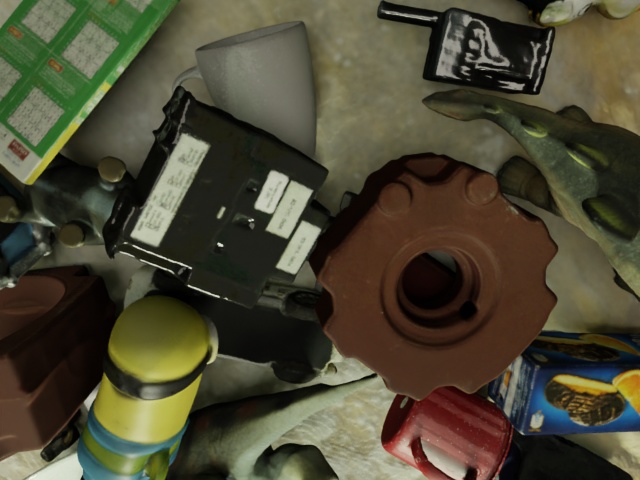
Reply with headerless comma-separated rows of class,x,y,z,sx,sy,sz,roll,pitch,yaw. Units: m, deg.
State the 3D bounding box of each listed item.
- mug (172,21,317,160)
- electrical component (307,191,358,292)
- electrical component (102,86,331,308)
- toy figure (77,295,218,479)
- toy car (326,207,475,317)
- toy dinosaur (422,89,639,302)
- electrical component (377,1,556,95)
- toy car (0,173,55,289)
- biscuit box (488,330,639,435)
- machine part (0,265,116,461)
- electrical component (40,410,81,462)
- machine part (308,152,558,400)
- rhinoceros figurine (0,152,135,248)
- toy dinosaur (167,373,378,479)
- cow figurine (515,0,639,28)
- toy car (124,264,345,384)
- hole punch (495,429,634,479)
mug,-0.050,-0.098,0.409,0.110,0.081,0.107,-19,115,-3
electrical component,-0.001,-0.001,0.464,0.063,0.021,0.094,16,108,1
electrical component,-0.060,-0.021,0.363,0.134,0.058,0.115,26,102,-32
toy figure,-0.137,0.128,0.416,0.082,0.089,0.180,23,100,-7
toy car,0.089,0.042,0.449,0.202,0.053,0.089,34,102,-11
toy dinosaur,0.271,0.027,0.356,0.471,0.198,0.105,31,110,-2
electrical component,0.097,-0.137,0.387,0.119,0.075,0.047,9,106,-1
toy car,-0.318,-0.020,0.456,0.103,0.109,0.161,-31,114,35
biscuit box,0.244,0.112,0.431,0.203,0.059,0.062,2,105,-10
machine part,-0.281,0.099,0.425,0.201,0.201,0.087,-6,108,7
electrical component,-0.275,0.163,0.525,0.078,0.045,0.102,-6,106,5
machine part,0.082,0.029,0.390,0.179,0.056,0.179,-1,106,-5
rhinoceros figurine,-0.160,-0.018,0.432,0.190,0.112,0.073,17,79,13
toy dinosaur,-0.116,0.236,0.491,0.192,0.131,0.404,36,91,34
cow figurine,0.140,-0.200,0.368,0.098,0.068,0.167,-40,95,20
toy car,-0.072,0.071,0.475,0.202,0.056,0.073,12,102,0
hole punch,0.205,0.236,0.490,0.142,0.092,0.116,28,77,0
